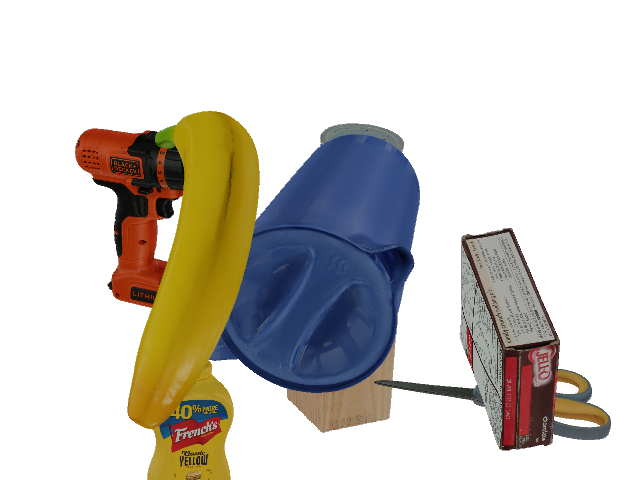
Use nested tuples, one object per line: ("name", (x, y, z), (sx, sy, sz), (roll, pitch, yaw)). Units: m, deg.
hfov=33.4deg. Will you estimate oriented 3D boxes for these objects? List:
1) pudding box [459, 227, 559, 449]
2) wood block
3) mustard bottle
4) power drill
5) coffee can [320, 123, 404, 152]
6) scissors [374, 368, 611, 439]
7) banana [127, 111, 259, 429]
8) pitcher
("pudding box", (0.118, 0.061, 0.676), (0.039, 0.090, 0.113), (-8, 38, -4))
("wood block", (0.024, 0.091, 1.162), (0.090, 0.206, 0.091), (-7, 21, -26))
("mustard bottle", (-0.150, 0.213, 1.240), (0.096, 0.192, 0.058), (0, 15, -16))
("power drill", (-0.155, -0.020, 1.081), (0.185, 0.188, 0.057), (11, 30, 22))
("coffee can", (0.046, -0.062, 1.333), (0.103, 0.140, 0.103), (4, 28, -2))
("scissors", (0.155, 0.128, 0.940), (0.202, 0.016, 0.096), (15, 28, 13))
("banana", (-0.058, -0.003, 0.514), (0.037, 0.198, 0.070), (25, -51, -24))
("pitcher", (0.002, 0.007, 0.846), (0.149, 0.145, 0.242), (16, 27, 6))
